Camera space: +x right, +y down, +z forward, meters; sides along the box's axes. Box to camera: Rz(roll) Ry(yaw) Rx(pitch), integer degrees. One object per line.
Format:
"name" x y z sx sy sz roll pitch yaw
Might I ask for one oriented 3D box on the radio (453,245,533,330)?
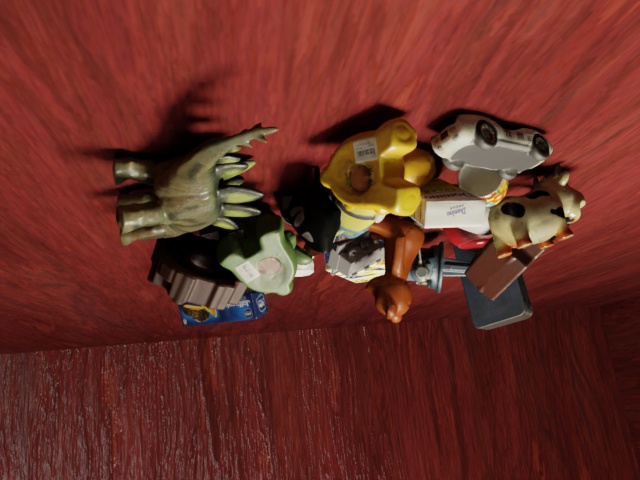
"radio" 0.408 0.088 1.275 0.131 0.229 0.073 -21 159 31

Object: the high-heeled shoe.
"high-heeled shoe" -0.016 -0.019 0.890 0.086 0.145 0.248 -2 162 -11

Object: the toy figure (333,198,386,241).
"toy figure" 0.057 -0.051 0.926 0.089 0.082 0.180 -1 166 -24

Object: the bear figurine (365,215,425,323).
"bear figurine" 0.132 0.056 1.063 0.132 0.195 0.120 17 175 22

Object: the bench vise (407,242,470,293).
"bench vise" 0.283 0.062 1.218 0.241 0.128 0.223 4 171 9

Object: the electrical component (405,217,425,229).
"electrical component" 0.198 -0.036 1.132 0.094 0.021 0.063 0 163 -18

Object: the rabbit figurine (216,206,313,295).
"rabbit figurine" -0.082 0.005 0.925 0.121 0.170 0.159 -37 120 16

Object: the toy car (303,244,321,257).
"toy car" -0.002 -0.003 1.122 0.089 0.053 0.202 -23 170 -16

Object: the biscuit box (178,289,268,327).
"biscuit box" -0.218 0.151 1.208 0.203 0.062 0.059 -10 -176 23

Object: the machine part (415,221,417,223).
"machine part" 0.174 -0.067 0.992 0.084 0.039 0.138 -25 155 29

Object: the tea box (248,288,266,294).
"tea box" -0.164 0.083 1.289 0.170 0.098 0.068 -14 163 23

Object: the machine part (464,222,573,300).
"machine part" 0.388 0.010 1.051 0.201 0.087 0.201 -35 162 -30

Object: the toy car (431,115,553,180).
"toy car" 0.246 -0.130 0.758 0.201 0.056 0.073 3 156 -33

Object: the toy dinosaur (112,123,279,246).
"toy dinosaur" -0.184 -0.068 0.750 0.198 0.105 0.471 -8 175 -21

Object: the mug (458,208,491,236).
"mug" 0.278 -0.058 0.980 0.107 0.081 0.109 10 165 -23

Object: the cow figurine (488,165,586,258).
"cow figurine" 0.366 -0.051 0.904 0.195 0.127 0.085 -12 168 -25

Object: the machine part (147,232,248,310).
"machine part" -0.205 0.050 0.916 0.179 0.180 0.056 8 117 -40

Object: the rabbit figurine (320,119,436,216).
"rabbit figurine" 0.093 -0.088 0.756 0.162 0.121 0.173 -17 180 42

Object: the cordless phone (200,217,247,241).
"cordless phone" -0.143 0.014 1.087 0.147 0.088 0.184 -14 167 26
